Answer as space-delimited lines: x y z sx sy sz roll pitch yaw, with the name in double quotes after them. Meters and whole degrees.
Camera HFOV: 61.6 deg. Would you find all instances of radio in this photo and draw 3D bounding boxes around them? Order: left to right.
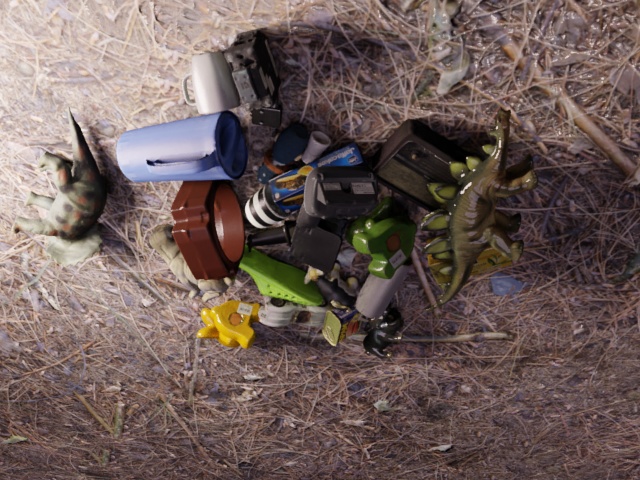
0.231 -0.136 1.091 0.229 0.073 0.131 27 128 -16 "radio"

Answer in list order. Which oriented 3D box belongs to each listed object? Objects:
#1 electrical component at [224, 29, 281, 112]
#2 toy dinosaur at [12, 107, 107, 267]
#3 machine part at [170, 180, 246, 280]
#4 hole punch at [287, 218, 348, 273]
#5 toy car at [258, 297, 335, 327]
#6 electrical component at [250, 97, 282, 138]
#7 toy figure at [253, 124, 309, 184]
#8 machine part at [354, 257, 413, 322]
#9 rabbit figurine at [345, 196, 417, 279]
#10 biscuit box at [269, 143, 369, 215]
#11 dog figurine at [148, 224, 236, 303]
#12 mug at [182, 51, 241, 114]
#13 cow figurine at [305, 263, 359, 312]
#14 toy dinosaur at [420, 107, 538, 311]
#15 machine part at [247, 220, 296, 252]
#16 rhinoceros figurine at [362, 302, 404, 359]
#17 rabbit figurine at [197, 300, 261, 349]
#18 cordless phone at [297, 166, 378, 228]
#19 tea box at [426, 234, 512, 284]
-0.119 -0.300 0.960 0.058 0.134 0.114 -11 125 15 "electrical component"
-0.550 -0.088 1.204 0.192 0.131 0.404 23 125 -28 "toy dinosaur"
-0.230 -0.030 1.151 0.087 0.201 0.201 -9 127 12 "machine part"
-0.003 -0.004 1.226 0.116 0.092 0.142 22 127 6 "hole punch"
-0.059 0.186 1.376 0.202 0.056 0.073 2 133 -23 "toy car"
-0.108 -0.249 1.072 0.063 0.021 0.093 7 131 1 "electrical component"
-0.079 -0.171 1.110 0.058 0.064 0.154 -5 150 -44 "toy figure"
0.149 0.102 1.277 0.079 0.079 0.243 21 119 -11 "machine part"
0.120 -0.020 1.165 0.159 0.170 0.121 -50 119 -9 "rabbit figurine"
0.000 -0.125 1.103 0.203 0.059 0.062 -24 146 11 "biscuit box"
-0.298 0.042 1.256 0.172 0.121 0.190 -12 128 35 "dog figurine"
-0.210 -0.298 1.014 0.110 0.081 0.107 3 114 25 "mug"
0.017 0.104 1.299 0.167 0.098 0.068 39 129 -23 "cow figurine"
0.300 -0.031 1.062 0.199 0.105 0.470 8 121 10 "toy dinosaur"
-0.104 -0.006 1.256 0.139 0.039 0.084 -14 136 1 "machine part"
0.162 0.229 1.408 0.112 0.073 0.190 16 132 7 "rhinoceros figurine"
-0.244 0.241 1.436 0.162 0.122 0.173 7 149 -8 "rabbit figurine"
0.031 -0.068 1.089 0.147 0.089 0.184 -2 154 -18 "cordless phone"
0.329 0.026 1.198 0.170 0.098 0.068 -20 125 19 "tea box"
